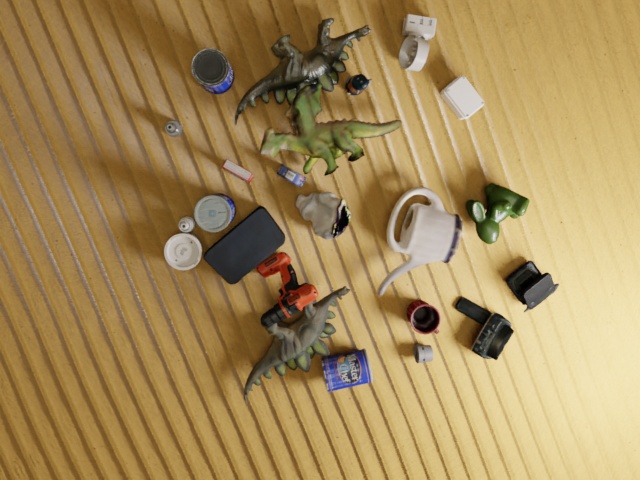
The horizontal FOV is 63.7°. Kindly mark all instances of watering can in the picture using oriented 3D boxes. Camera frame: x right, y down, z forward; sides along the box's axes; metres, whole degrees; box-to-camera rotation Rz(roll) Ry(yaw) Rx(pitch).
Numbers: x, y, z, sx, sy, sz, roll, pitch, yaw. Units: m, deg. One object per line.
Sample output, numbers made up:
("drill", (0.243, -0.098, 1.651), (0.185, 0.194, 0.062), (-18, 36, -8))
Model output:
("watering can", (0.301, 0.017, 1.547), (0.224, 0.104, 0.347), (14, 93, -6))

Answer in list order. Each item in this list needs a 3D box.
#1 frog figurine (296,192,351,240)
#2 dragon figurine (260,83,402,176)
("frog figurine", (0.005, -0.077, 1.538), (0.160, 0.123, 0.136), (16, 106, 30))
("dragon figurine", (0.017, -0.329, 1.468), (0.412, 0.123, 0.239), (-31, 112, -7))
